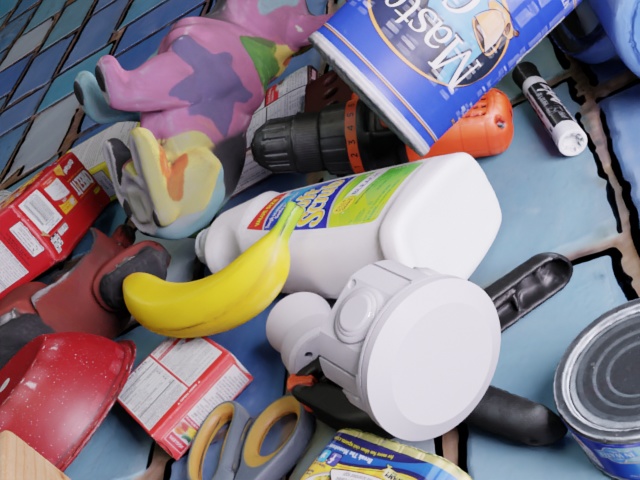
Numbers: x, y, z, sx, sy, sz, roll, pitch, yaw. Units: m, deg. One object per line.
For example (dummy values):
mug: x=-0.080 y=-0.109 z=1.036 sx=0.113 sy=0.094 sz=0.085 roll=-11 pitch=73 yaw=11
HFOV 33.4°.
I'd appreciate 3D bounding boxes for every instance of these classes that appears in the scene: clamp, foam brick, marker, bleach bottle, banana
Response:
clamp: x=0.059 y=0.076 z=0.571 sx=0.172 sy=0.039 sz=0.120 roll=-24 pitch=29 yaw=23
foam brick: x=0.022 y=-0.098 z=0.845 sx=0.053 sy=0.051 sz=0.078 roll=-28 pitch=30 yaw=18
marker: x=0.153 y=-0.092 z=0.720 sx=0.020 sy=0.020 sz=0.121 roll=-32 pitch=29 yaw=12
bleach bottle: x=-0.005 y=0.001 z=0.721 sx=0.251 sy=0.068 sz=0.102 roll=-6 pitch=32 yaw=47
banana: x=-0.079 y=0.034 z=0.716 sx=0.198 sy=0.037 sz=0.069 roll=-20 pitch=41 yaw=43

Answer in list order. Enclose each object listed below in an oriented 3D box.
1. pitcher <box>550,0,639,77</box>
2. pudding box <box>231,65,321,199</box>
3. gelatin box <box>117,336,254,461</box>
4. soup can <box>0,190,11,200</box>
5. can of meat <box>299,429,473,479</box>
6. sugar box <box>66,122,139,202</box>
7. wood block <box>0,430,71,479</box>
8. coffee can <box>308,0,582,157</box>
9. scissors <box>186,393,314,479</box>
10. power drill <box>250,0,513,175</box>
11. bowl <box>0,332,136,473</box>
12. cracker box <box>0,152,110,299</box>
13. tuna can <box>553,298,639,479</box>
pitcher: x=0.215 y=-0.192 z=0.699 sx=0.145 sy=0.149 sz=0.243 roll=-14 pitch=37 yaw=11
pudding box: x=-0.044 y=-0.094 z=0.930 sx=0.114 sy=0.039 sz=0.090 roll=-29 pitch=32 yaw=21
gelatin box: x=-0.094 y=0.099 z=0.719 sx=0.073 sy=0.030 sz=0.089 roll=-46 pitch=28 yaw=-12
soup can: x=-0.358 y=-0.001 z=1.126 sx=0.102 sy=0.068 sz=0.068 roll=-29 pitch=30 yaw=16
can of meat: x=0.022 y=0.141 z=0.500 sx=0.102 sy=0.057 sz=0.083 roll=7 pitch=50 yaw=52
sugar box: x=-0.187 y=-0.091 z=1.083 sx=0.176 sy=0.048 sz=0.093 roll=-23 pitch=33 yaw=20
wood block: x=-0.178 y=0.213 z=0.591 sx=0.091 sy=0.090 sz=0.206 roll=-37 pitch=29 yaw=4
coffee can: x=0.077 y=-0.136 z=0.653 sx=0.140 sy=0.102 sz=0.103 roll=-44 pitch=28 yaw=5
scissors: x=-0.045 y=0.158 z=0.595 sx=0.096 sy=0.016 sz=0.201 roll=-29 pitch=30 yaw=17
power drill: x=0.045 y=-0.130 z=0.774 sx=0.184 sy=0.057 sz=0.187 roll=-4 pitch=59 yaw=13
bowl: x=-0.204 y=0.119 z=0.754 sx=0.162 sy=0.055 sz=0.162 roll=-42 pitch=19 yaw=17
cracker box: x=-0.315 y=0.021 z=1.004 sx=0.214 sy=0.072 sz=0.164 roll=-34 pitch=15 yaw=17
tuna can: x=0.150 y=0.066 z=0.482 sx=0.086 sy=0.033 sz=0.086 roll=-29 pitch=31 yaw=19
